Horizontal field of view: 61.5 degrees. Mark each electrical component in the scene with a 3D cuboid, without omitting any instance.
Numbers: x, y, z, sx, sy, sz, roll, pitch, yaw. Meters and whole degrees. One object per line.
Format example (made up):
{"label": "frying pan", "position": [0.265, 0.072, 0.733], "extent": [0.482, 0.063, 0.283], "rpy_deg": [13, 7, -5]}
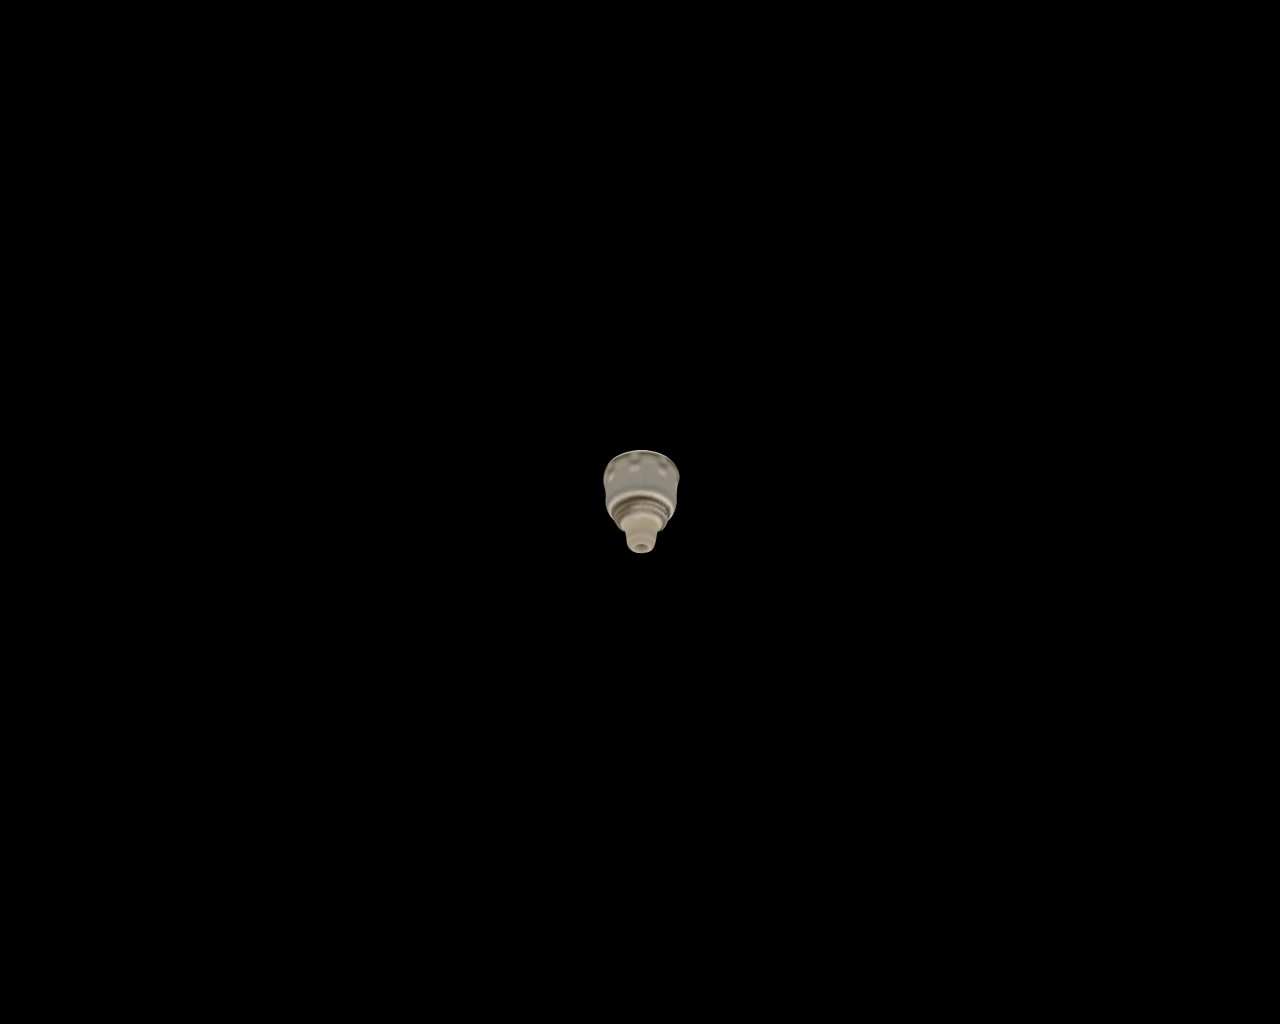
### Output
{"label": "electrical component", "position": [0.001, -0.003, 0.650], "extent": [0.048, 0.062, 0.048], "rpy_deg": [0, -36, 0]}
